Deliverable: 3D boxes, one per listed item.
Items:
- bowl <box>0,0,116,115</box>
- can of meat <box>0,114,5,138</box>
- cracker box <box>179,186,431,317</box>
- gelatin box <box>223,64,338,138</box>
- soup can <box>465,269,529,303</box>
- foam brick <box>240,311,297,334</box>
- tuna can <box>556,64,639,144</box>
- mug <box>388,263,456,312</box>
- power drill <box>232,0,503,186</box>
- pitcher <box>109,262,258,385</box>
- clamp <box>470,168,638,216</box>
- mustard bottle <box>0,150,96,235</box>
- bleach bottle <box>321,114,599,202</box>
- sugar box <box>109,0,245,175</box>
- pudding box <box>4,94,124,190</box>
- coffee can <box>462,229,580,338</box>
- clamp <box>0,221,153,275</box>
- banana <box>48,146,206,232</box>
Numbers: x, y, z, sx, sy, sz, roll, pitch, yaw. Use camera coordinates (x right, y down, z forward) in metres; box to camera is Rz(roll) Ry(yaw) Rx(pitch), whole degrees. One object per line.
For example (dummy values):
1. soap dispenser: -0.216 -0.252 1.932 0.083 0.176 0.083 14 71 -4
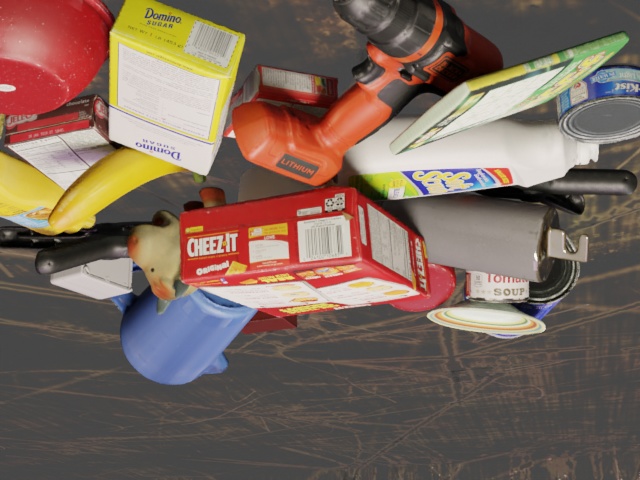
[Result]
1. bowl: -0.232 -0.138 0.797 0.162 0.055 0.162 0 160 0
2. can of meat: -0.326 -0.107 0.875 0.084 0.057 0.101 -13 156 35
3. cracker box: -0.007 0.016 0.972 0.164 0.072 0.213 -8 166 20
4. gelatin box: -0.035 -0.113 0.909 0.073 0.030 0.089 6 158 -23
5. soup can: 0.188 0.012 1.128 0.068 0.102 0.068 1 -178 0
6. foam brick: -0.075 0.091 1.424 0.078 0.051 0.053 -8 158 18
7. tuna can: 0.245 -0.115 0.910 0.086 0.034 0.086 -1 160 0
8. mug: 0.111 0.017 1.158 0.093 0.081 0.117 30 126 -30
9. power drill: 0.023 -0.118 0.805 0.188 0.057 0.184 -31 148 31
10. pitcher: -0.159 0.076 1.293 0.149 0.145 0.243 -5 159 -27
11. clamp: 0.215 -0.054 1.066 0.171 0.039 0.120 9 162 -3
12. mustard bottle: -0.292 -0.046 1.033 0.096 0.058 0.191 -6 160 34
13. bleach bottle: 0.125 -0.079 0.964 0.251 0.068 0.102 -4 160 2
14. sugar box: -0.117 -0.118 0.843 0.093 0.048 0.176 21 159 -4
15. pudding box: -0.216 -0.086 0.962 0.090 0.039 0.113 -8 157 15
16. coffee can: 0.232 0.048 1.249 0.102 0.103 0.140 1 159 -6
17. clamp: -0.236 0.000 1.141 0.209 0.036 0.165 -8 -165 -37
18. banana: -0.156 -0.059 0.946 0.037 0.070 0.197 27 -150 28
